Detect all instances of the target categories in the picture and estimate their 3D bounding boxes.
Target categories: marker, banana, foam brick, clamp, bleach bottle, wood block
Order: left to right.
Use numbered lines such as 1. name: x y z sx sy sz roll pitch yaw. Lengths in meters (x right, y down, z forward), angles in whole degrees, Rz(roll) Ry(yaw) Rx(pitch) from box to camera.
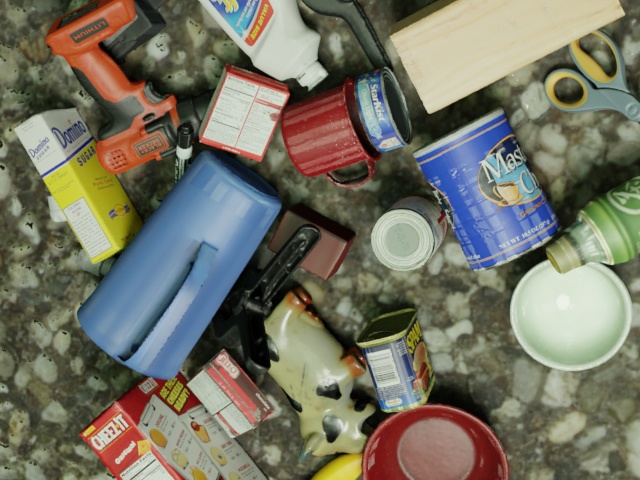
1. marker: -0.152 -0.083 1.189 0.020 0.020 0.121 22 138 10
2. bleach bottle: -0.075 -0.270 1.142 0.103 0.068 0.251 -39 91 24
3. clamp: -0.074 0.079 1.147 0.036 0.210 0.164 28 64 -18
4. foam brick: -0.008 0.001 1.182 0.078 0.053 0.051 29 106 9
5. banana: 0.001 0.324 1.249 0.070 0.037 0.198 19 106 12
6. clamp: 0.032 -0.255 1.130 0.171 0.039 0.120 23 102 9
7. wood block: 0.180 -0.216 1.056 0.206 0.090 0.090 -26 103 13

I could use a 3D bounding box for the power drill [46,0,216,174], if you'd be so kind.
1. power drill: -0.194 -0.177 1.162 0.184 0.057 0.187 -24 118 9

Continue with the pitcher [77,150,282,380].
1. pitcher: -0.149 0.028 1.172 0.149 0.144 0.243 42 102 28

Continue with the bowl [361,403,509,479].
1. bowl: 0.128 0.248 1.187 0.162 0.055 0.162 2 103 8

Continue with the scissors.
1. scissors: 0.293 -0.122 1.059 0.096 0.016 0.202 -39 65 30

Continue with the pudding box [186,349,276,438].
1. pudding box: -0.103 0.177 1.214 0.039 0.114 0.090 -39 88 -25

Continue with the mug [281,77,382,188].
1. mug: 0.016 -0.107 1.141 0.082 0.093 0.117 -17 119 22

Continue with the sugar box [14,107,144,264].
1. sugar box: -0.269 -0.065 1.217 0.048 0.093 0.176 -27 93 17

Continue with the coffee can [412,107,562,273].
1. coffee can: 0.172 -0.052 1.097 0.103 0.102 0.140 -26 93 18

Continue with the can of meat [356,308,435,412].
1. can of meat: 0.085 0.130 1.157 0.057 0.102 0.084 -15 99 18

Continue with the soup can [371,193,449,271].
1. soup can: 0.096 -0.009 1.126 0.068 0.102 0.068 3 102 14

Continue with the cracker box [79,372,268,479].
1. cracker box: -0.154 0.258 1.212 0.072 0.164 0.214 -41 89 16

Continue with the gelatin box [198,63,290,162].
1. gelatin box: -0.083 -0.138 1.153 0.073 0.030 0.089 17 115 -18

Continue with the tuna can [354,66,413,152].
1. tuna can: 0.067 -0.136 1.118 0.034 0.086 0.086 -16 96 19
